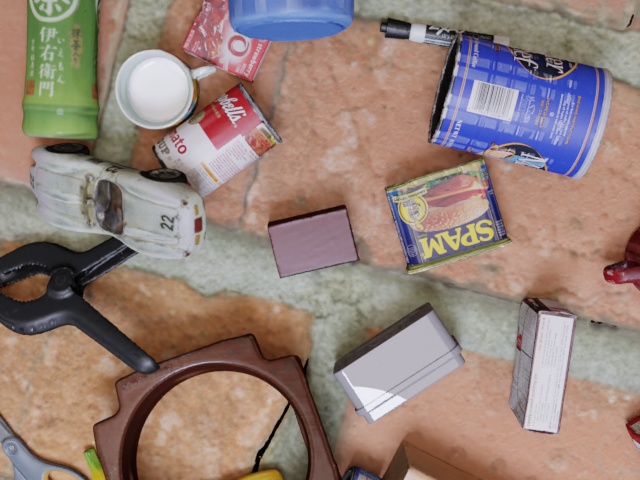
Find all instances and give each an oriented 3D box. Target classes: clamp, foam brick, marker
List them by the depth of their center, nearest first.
[{"bbox_3d":[-0.229,0.036,0.997,0.210,0.036,0.164,6,61,13],"label":"clamp"},{"bbox_3d":[0.116,-0.190,0.997,0.121,0.020,0.020,9,96,0],"label":"marker"},{"bbox_3d":[-0.007,0.001,1.000,0.078,0.053,0.051,-13,96,2],"label":"foam brick"}]

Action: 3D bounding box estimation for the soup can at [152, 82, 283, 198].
[{"bbox_3d":[-0.095,-0.089,0.984,0.102,0.068,0.068,-35,94,4],"label":"soup can"}]

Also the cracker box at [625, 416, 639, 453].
[{"bbox_3d":[0.423,0.194,1.007,0.214,0.072,0.164,-32,95,2],"label":"cracker box"}]

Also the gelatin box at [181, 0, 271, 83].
[{"bbox_3d":[-0.078,-0.202,0.992,0.073,0.030,0.089,25,95,-2],"label":"gelatin box"}]

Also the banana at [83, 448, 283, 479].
[{"bbox_3d":[-0.136,0.248,1.033,0.198,0.037,0.069,6,97,0],"label":"banana"}]

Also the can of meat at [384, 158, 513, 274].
[{"bbox_3d":[0.118,-0.023,0.996,0.102,0.057,0.084,-17,92,1],"label":"can of meat"}]

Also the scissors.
[{"bbox_3d":[-0.306,0.221,1.043,0.201,0.016,0.096,38,94,-3],"label":"scissors"}]

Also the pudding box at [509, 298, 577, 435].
[{"bbox_3d":[0.206,0.115,0.991,0.039,0.090,0.113,5,95,1],"label":"pudding box"}]

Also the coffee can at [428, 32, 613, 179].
[{"bbox_3d":[0.178,-0.120,0.962,0.140,0.103,0.103,13,95,-1],"label":"coffee can"}]

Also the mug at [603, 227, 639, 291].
[{"bbox_3d":[0.320,0.023,0.985,0.117,0.081,0.093,-13,95,1],"label":"mug"}]

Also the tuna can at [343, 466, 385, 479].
[{"bbox_3d":[0.028,0.258,1.009,0.034,0.086,0.086,26,95,-1],"label":"tuna can"}]

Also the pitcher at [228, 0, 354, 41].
[{"bbox_3d":[-0.020,-0.301,0.926,0.149,0.145,0.243,-2,90,8],"label":"pitcher"}]

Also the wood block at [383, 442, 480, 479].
[{"bbox_3d":[0.152,0.284,1.008,0.206,0.091,0.090,26,95,-2],"label":"wood block"}]
